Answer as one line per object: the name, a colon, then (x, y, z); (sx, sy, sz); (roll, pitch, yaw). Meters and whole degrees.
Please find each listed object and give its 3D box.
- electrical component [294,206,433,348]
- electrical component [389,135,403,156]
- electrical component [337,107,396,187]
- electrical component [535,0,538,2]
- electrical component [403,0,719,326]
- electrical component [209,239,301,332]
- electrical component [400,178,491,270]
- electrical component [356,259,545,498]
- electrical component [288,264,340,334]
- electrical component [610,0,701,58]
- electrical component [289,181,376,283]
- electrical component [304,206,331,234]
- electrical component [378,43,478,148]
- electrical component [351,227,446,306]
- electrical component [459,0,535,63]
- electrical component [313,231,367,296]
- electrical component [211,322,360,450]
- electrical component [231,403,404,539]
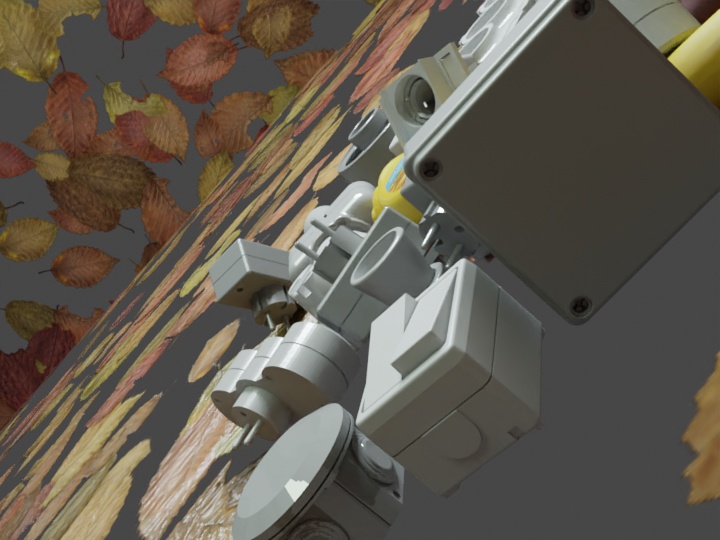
electrical component: (-0.006, -0.005, 0.705); (0.083, 0.076, 0.047); (-56, -3, -8)
electrical component: (0.070, -0.122, 0.889); (0.066, 0.047, 0.076); (-39, 16, 39)
electrical component: (0.024, -0.116, 0.995); (0.108, 0.060, 0.108); (-46, 13, 14)
electrical component: (0.155, -0.164, 0.709); (0.077, 0.043, 0.079); (26, 112, 47)
electrical component: (0.092, -0.052, 0.473); (0.108, 0.109, 0.056); (-47, 10, 11)
electrical component: (-0.077, 0.023, 0.928); (0.047, 0.083, 0.075); (-42, 53, 30)
electrical component: (0.059, -0.033, 0.626); (0.047, 0.066, 0.076); (-33, 21, 52)
electrical component: (0.040, 0.041, 0.485); (0.062, 0.061, 0.096); (-43, 14, 27)
electrical component: (-0.025, 0.020, 0.799); (0.040, 0.046, 0.040); (-46, 13, 14)
electrical component: (0.110, -0.100, 0.569); (0.052, 0.073, 0.138); (-14, -29, -46)
electrical component: (-0.011, -0.018, 0.846); (0.095, 0.054, 0.059); (-47, 13, 9)
electrical component: (-0.019, -0.037, 0.962); (0.044, 0.044, 0.065); (-53, 18, -15)
electrical component: (0.056, -0.124, 0.765); (0.064, 0.042, 0.081); (-20, -8, -44)
electrical component: (0.029, 0.009, 0.630); (0.045, 0.055, 0.045); (-46, 13, 14)
electrical component: (0.121, -0.177, 0.844); (0.089, 0.062, 0.150); (-36, 18, 45)
electrical component: (0.000, 0.000, 0.758); (0.055, 0.055, 0.047); (-52, 17, -10)
electrical component: (-0.060, 0.087, 0.707); (0.138, 0.052, 0.073); (-29, 24, 57)
electrical component: (-0.020, 0.108, 0.515); (0.080, 0.051, 0.080); (-46, 13, 14)
